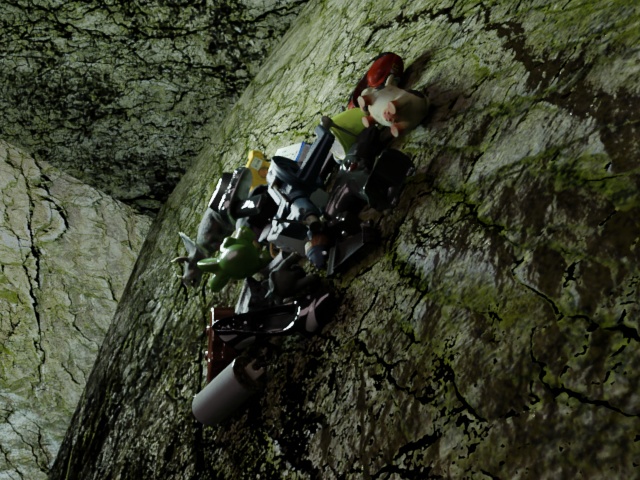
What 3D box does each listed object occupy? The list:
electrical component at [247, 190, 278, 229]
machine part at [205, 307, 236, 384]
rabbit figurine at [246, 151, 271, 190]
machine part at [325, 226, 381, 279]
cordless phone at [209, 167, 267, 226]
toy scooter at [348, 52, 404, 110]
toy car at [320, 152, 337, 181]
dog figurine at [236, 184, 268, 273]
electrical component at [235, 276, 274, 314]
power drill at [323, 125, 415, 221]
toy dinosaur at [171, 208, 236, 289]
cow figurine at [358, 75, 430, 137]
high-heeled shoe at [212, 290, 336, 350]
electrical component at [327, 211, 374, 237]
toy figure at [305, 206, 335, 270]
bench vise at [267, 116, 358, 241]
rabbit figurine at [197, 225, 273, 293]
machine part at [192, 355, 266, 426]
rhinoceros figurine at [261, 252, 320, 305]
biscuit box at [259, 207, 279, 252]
[{"bbox_3d":[-0.131,-0.092,1.333,0.075,0.047,0.119,-18,49,60],"label":"electrical component"},{"bbox_3d":[-0.220,0.234,1.187,0.179,0.056,0.179,-176,90,-75],"label":"machine part"},{"bbox_3d":[-0.185,-0.170,1.657,0.173,0.122,0.162,147,139,-72],"label":"rabbit figurine"},{"bbox_3d":[0.056,0.018,0.987,0.139,0.039,0.084,-36,28,47],"label":"machine part"},{"bbox_3d":[-0.182,-0.117,1.331,0.184,0.088,0.146,-7,57,51],"label":"cordless phone"},{"bbox_3d":[0.123,-0.335,1.229,0.184,0.075,0.135,-42,28,42],"label":"toy scooter"},{"bbox_3d":[-0.005,-0.156,1.296,0.089,0.053,0.202,36,98,41],"label":"toy car"},{"bbox_3d":[-0.161,-0.021,1.403,0.191,0.108,0.219,-41,33,32],"label":"dog figurine"},{"bbox_3d":[-0.146,0.159,1.176,0.134,0.058,0.114,-121,46,-65],"label":"electrical component"},{"bbox_3d":[0.093,-0.132,1.039,0.232,0.086,0.207,-63,27,-5],"label":"power drill"},{"bbox_3d":[-0.276,-0.046,1.555,0.404,0.192,0.131,-57,25,11],"label":"toy dinosaur"},{"bbox_3d":[0.144,-0.273,1.075,0.127,0.085,0.195,-24,29,-20],"label":"cow figurine"},{"bbox_3d":[-0.091,0.137,1.006,0.248,0.145,0.086,-46,27,34],"label":"high-heeled shoe"},{"bbox_3d":[0.058,-0.030,1.005,0.094,0.063,0.021,-20,45,56],"label":"electrical component"},{"bbox_3d":[-0.001,-0.002,1.106,0.058,0.064,0.154,-6,44,16],"label":"toy figure"},{"bbox_3d":[-0.030,-0.128,1.072,0.240,0.129,0.224,-61,26,19],"label":"bench vise"},{"bbox_3d":[-0.199,0.042,1.235,0.159,0.121,0.170,-29,0,-4],"label":"rabbit figurine"},{"bbox_3d":[-0.188,0.307,1.089,0.243,0.079,0.079,-44,27,33],"label":"machine part"},{"bbox_3d":[-0.063,0.084,1.068,0.112,0.073,0.190,-43,-2,-7],"label":"rhinoceros figurine"},{"bbox_3d":[-0.085,-0.073,1.356,0.059,0.063,0.202,-22,43,57],"label":"biscuit box"}]
